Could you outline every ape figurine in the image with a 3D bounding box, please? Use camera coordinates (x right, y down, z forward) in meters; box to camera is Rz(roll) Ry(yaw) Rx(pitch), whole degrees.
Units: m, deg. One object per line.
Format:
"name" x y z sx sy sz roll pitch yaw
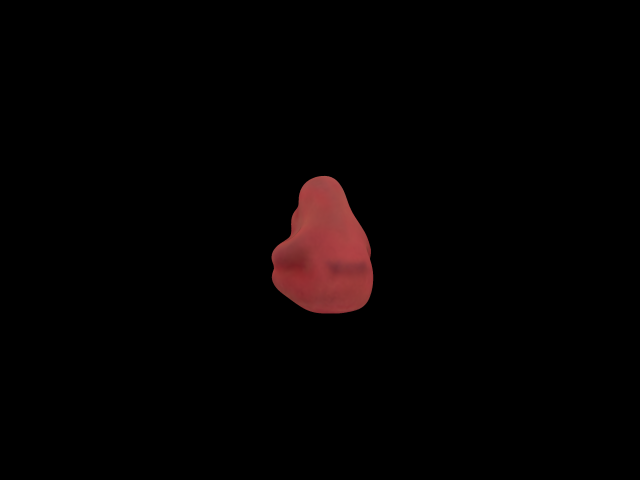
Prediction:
"ape figurine" 0.004 0.001 0.400 0.078 0.092 0.076 -2 7 -19
